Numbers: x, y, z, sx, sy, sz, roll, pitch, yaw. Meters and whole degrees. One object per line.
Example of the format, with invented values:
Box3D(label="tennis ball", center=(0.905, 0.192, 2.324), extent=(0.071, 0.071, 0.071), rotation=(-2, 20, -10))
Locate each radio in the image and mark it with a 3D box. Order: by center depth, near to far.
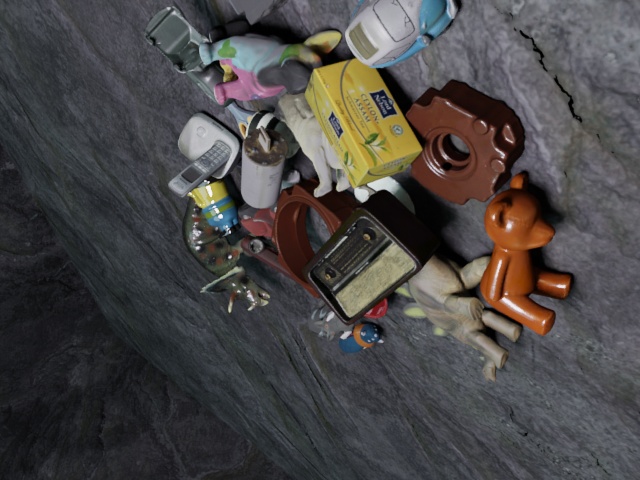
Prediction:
Box3D(label="radio", center=(0.073, 0.032, 0.863), extent=(0.131, 0.073, 0.229), rotation=(47, 137, 5))

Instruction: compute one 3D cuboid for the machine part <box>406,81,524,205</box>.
Box3D(label="machine part", center=(0.194, -0.132, 0.762), extent=(0.180, 0.056, 0.179), rotation=(32, 146, 25))

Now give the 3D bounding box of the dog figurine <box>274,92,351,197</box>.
Box3D(label="dog figurine", center=(0.024, -0.188, 0.880), extent=(0.172, 0.121, 0.190), rotation=(-26, 87, 24))

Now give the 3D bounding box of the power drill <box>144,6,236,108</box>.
Box3D(label="power drill", center=(-0.248, -0.342, 0.971), extent=(0.232, 0.086, 0.207), rotation=(45, 176, -5))

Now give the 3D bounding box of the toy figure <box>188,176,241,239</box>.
Box3D(label="toy figure", center=(-0.240, -0.096, 1.241), extent=(0.089, 0.082, 0.180), rotation=(-28, 96, 13))

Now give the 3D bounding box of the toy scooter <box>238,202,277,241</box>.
Box3D(label="toy scooter", center=(-0.100, -0.032, 1.212), extent=(0.184, 0.075, 0.135), rotation=(-3, 128, 49))

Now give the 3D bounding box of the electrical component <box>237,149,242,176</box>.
Box3D(label="electrical component", center=(-0.138, -0.149, 1.147), extent=(0.075, 0.048, 0.119), rotation=(20, 139, 36))

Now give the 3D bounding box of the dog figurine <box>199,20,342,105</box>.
Box3D(label="dog figurine", center=(-0.067, -0.291, 0.866), extent=(0.219, 0.192, 0.108), rotation=(-2, 129, 9))

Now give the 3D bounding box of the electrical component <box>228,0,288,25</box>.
Box3D(label="electrical component", center=(-0.098, -0.400, 0.814), extent=(0.134, 0.058, 0.114), rotation=(-13, 113, 54))

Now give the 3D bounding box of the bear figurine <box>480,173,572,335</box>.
Box3D(label="bear figurine", center=(0.293, 0.016, 0.756), extent=(0.132, 0.120, 0.195), rotation=(23, 136, 28))

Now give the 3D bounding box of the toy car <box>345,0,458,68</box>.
Box3D(label="toy car", center=(0.084, -0.277, 0.689), extent=(0.109, 0.103, 0.162), rotation=(55, 146, -10))

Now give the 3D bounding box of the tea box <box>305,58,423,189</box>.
Box3D(label="tea box", center=(0.059, -0.171, 0.774), extent=(0.169, 0.098, 0.068), rotation=(61, 157, 13))

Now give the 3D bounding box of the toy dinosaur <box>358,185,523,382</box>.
Box3D(label="toy dinosaur", center=(0.207, 0.082, 0.926), extent=(0.199, 0.105, 0.470), rotation=(5, 133, 49))

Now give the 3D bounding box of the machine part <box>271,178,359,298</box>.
Box3D(label="machine part", center=(-0.002, -0.003, 1.046), extent=(0.201, 0.087, 0.201), rotation=(42, 132, 31))

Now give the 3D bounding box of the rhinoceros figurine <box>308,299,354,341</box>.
Box3D(label="rhinoceros figurine", center=(0.027, 0.183, 1.262), extent=(0.073, 0.112, 0.190), rotation=(54, 156, -7))

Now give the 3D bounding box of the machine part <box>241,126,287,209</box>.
Box3D(label="machine part", center=(-0.102, -0.124, 0.965), extent=(0.079, 0.079, 0.243), rotation=(43, 158, 7))

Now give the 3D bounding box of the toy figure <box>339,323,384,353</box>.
Box3D(label="toy figure", center=(0.097, 0.231, 1.280), extent=(0.154, 0.064, 0.058), rotation=(-41, 53, 54))

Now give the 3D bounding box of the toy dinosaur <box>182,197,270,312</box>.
Box3D(label="toy dinosaur", center=(-0.267, -0.003, 1.331), extent=(0.131, 0.192, 0.404), rotation=(-5, 122, 50))

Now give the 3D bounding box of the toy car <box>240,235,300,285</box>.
Box3D(label="toy car", center=(-0.099, 0.051, 1.285), extent=(0.202, 0.053, 0.089), rotation=(31, 163, -11))

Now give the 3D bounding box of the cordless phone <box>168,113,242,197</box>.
Box3D(label="cordless phone", center=(-0.270, -0.173, 1.151), extent=(0.147, 0.184, 0.088), rotation=(37, 152, 16))
